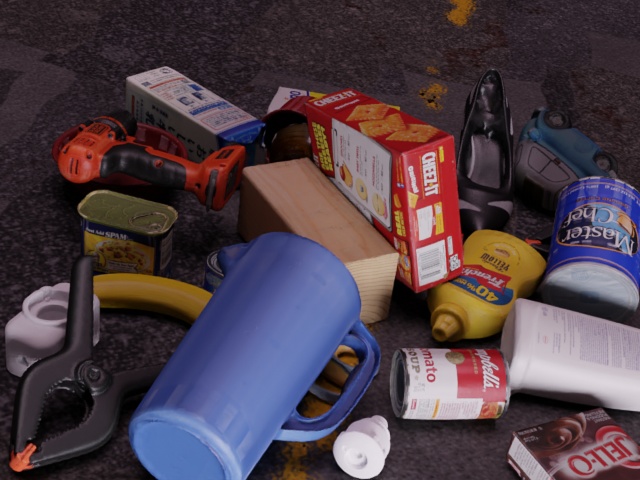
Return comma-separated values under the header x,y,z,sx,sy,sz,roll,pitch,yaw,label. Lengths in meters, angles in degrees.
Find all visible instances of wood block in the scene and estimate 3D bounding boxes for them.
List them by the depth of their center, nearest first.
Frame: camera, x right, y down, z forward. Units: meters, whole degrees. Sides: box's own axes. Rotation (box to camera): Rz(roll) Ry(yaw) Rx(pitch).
x,y,z,sx,sy,sz,roll,pitch,yaw,label
-0.008,0.002,1.182,0.090,0.091,0.206,-11,38,-26,wood block

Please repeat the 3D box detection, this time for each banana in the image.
x,y,z,sx,sy,sz,roll,pitch,yaw,label
-0.167,0.065,1.098,0.198,0.037,0.069,16,32,12,banana

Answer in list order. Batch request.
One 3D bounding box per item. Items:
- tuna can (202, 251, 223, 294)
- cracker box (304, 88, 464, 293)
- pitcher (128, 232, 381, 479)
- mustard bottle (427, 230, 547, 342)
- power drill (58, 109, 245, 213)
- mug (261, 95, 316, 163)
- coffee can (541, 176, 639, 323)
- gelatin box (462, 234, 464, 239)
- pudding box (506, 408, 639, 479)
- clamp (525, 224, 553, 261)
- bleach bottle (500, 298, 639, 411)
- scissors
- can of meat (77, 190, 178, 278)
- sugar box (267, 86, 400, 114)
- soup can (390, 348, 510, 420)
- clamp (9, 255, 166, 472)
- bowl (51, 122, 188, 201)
x,y,z,sx,sy,sz,roll,pitch,yaw,label
-0.083,0.041,1.144,0.086,0.034,0.086,8,22,-4,tuna can
0.070,-0.061,1.177,0.072,0.164,0.214,-20,29,-21,cracker box
-0.057,0.117,0.959,0.149,0.145,0.242,-2,34,31,pitcher
0.171,0.058,1.167,0.096,0.058,0.191,29,38,19,mustard bottle
-0.184,-0.095,1.212,0.187,0.057,0.184,12,24,4,power drill
-0.038,-0.137,1.400,0.117,0.093,0.081,-17,18,26,mug
0.308,0.013,1.194,0.103,0.103,0.140,14,50,8,coffee can
0.120,0.013,1.249,0.073,0.030,0.089,18,35,17,gelatin box
0.240,0.205,0.975,0.113,0.039,0.090,-11,38,-27,pudding box
0.332,0.015,1.287,0.171,0.039,0.120,-10,34,-15,clamp
0.311,0.134,1.080,0.251,0.068,0.102,14,45,1,bleach bottle
-0.018,0.100,1.099,0.096,0.016,0.202,-16,40,-33,scissors
-0.206,0.003,1.141,0.102,0.084,0.057,14,34,8,can of meat
0.017,-0.164,1.481,0.176,0.048,0.093,12,34,4,sugar box
0.124,0.138,1.027,0.102,0.068,0.068,2,34,-9,soup can
-0.198,0.130,0.963,0.164,0.036,0.209,35,50,-8,clamp
-0.242,-0.084,1.292,0.162,0.055,0.162,6,33,-4,bowl
